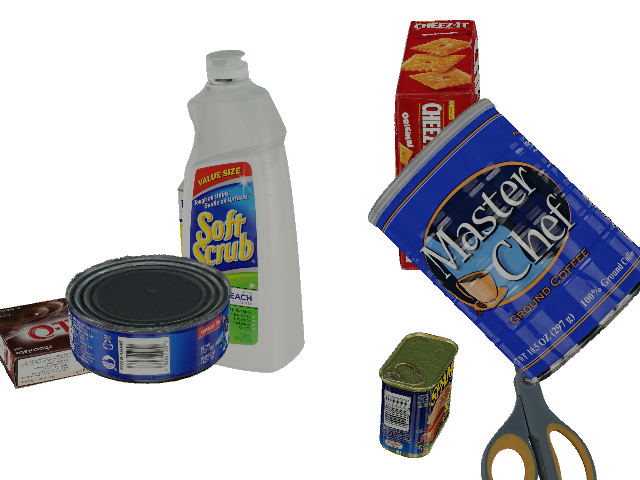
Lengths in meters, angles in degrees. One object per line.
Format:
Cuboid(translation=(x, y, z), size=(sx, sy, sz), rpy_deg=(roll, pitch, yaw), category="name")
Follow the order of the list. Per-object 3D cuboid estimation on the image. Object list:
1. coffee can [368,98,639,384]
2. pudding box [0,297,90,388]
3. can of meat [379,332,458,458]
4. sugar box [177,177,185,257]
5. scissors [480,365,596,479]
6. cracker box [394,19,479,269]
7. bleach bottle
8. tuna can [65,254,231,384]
Cuboid(translation=(0.113, 0.000, 0.637), size=(0.102, 0.140, 0.103), rpy_deg=(-43, -8, -8), category="coffee can")
Cuboid(translation=(-0.247, 0.092, 1.006), size=(0.113, 0.039, 0.090), rpy_deg=(-12, 30, -29), category="pudding box")
Cuboid(translation=(0.096, 0.153, 1.055), size=(0.057, 0.084, 0.102), rpy_deg=(12, 27, 21), category="can of meat")
Cuboid(translation=(-0.115, -0.011, 1.148), size=(0.048, 0.176, 0.093), rpy_deg=(12, 42, 14), category="sugar box")
Cuboid(translation=(0.150, 0.126, 0.850), size=(0.096, 0.202, 0.016), rpy_deg=(-16, -29, -13), category="scissors")
Cuboid(translation=(0.111, -0.094, 0.972), size=(0.072, 0.164, 0.213), rpy_deg=(0, 27, 9), category="cracker box")
Cuboid(translation=(-0.069, -0.023, 0.837), size=(0.103, 0.251, 0.068), rpy_deg=(9, 26, 27), category="bleach bottle")
Cuboid(translation=(-0.090, 0.040, 0.563), size=(0.086, 0.034, 0.086), rpy_deg=(2, 24, -1), category="tuna can")
